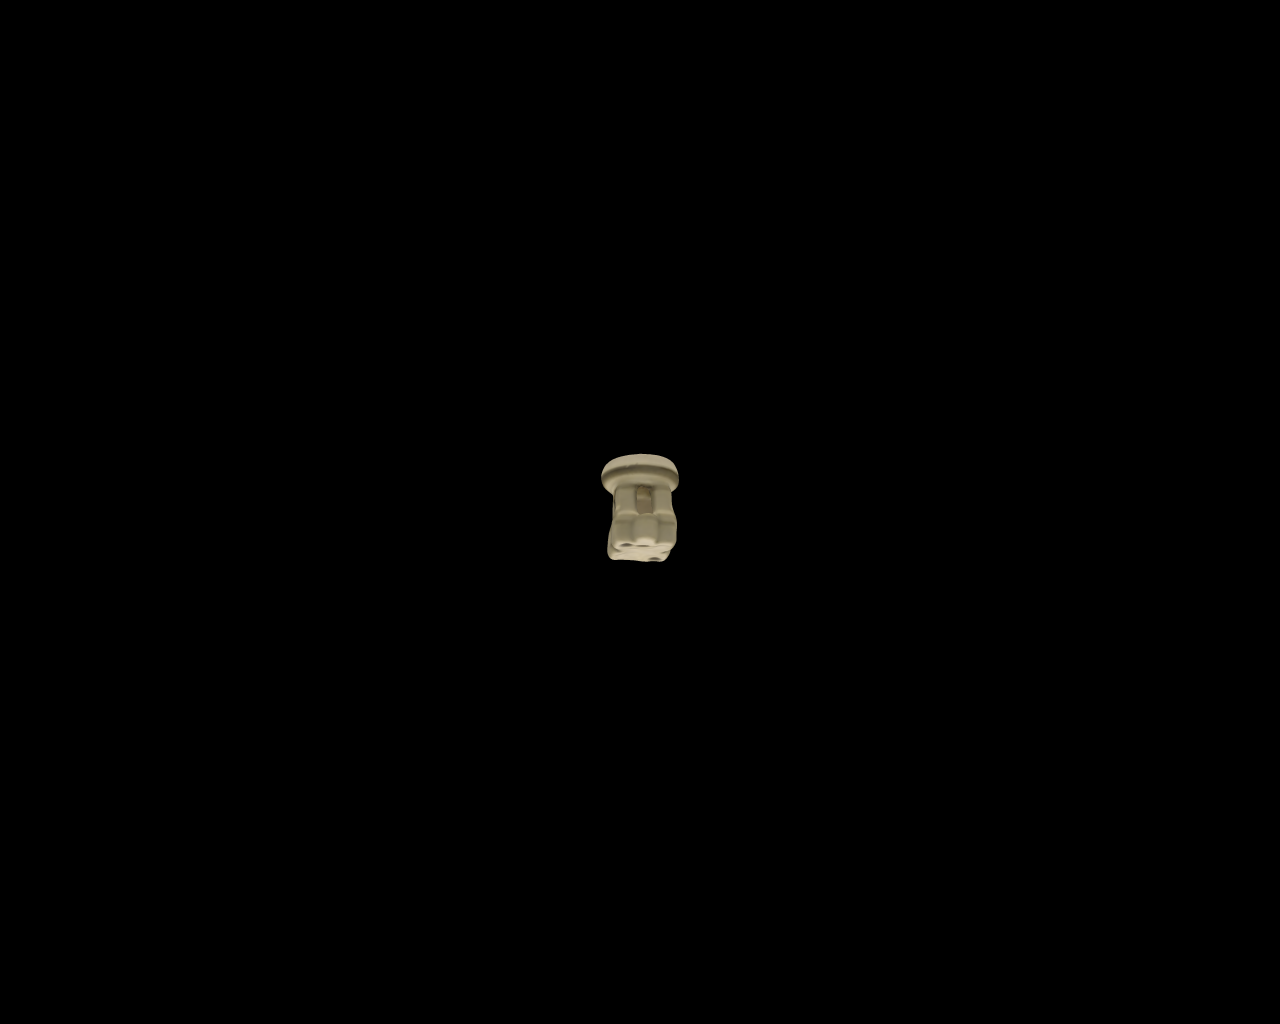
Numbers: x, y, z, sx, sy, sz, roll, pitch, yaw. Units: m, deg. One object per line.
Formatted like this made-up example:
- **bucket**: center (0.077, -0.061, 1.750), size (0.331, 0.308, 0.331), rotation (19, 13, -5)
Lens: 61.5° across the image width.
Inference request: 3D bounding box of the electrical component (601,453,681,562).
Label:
- **electrical component**: center (0.001, -0.003, 0.650), size (0.048, 0.055, 0.066), rotation (2, -18, -7)
